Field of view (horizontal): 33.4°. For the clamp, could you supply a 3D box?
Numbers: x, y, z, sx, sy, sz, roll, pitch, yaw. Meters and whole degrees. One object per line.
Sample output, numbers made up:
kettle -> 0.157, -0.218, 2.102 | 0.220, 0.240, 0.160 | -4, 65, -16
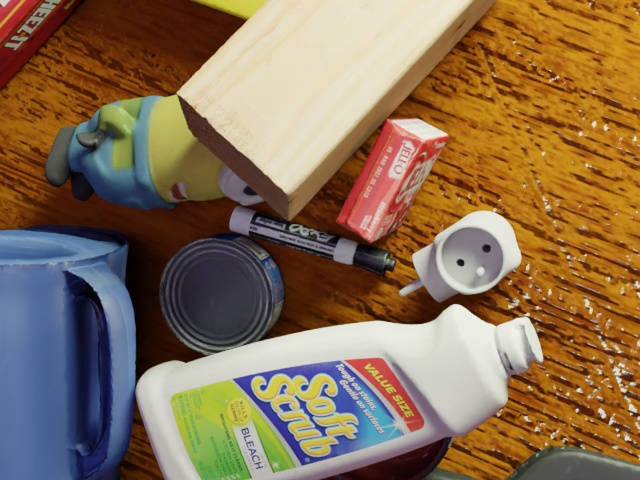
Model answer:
clamp -> 0.139, 0.207, 0.717 | 0.210, 0.036, 0.164 | -15, 76, 13

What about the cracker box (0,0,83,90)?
cracker box -> -0.297, -0.207, 0.772 | 0.164, 0.072, 0.214 | -42, 86, 17

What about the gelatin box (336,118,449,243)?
gelatin box -> 0.049, -0.040, 0.692 | 0.030, 0.089, 0.073 | 30, 104, 11

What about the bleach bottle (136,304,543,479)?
bleach bottle -> 0.013, 0.092, 0.670 | 0.251, 0.068, 0.102 | -21, 89, 20

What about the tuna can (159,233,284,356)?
tuna can -> -0.069, 0.038, 0.765 | 0.086, 0.033, 0.086 | 2, 99, 15

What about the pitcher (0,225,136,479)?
pitcher -> -0.195, 0.115, 0.759 | 0.145, 0.149, 0.243 | 0, 102, -3

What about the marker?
marker -> -0.005, 0.001, 0.750 | 0.121, 0.020, 0.020 | 16, 102, 13

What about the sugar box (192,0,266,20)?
sugar box -> -0.083, -0.211, 0.727 | 0.176, 0.048, 0.093 | 20, 103, 10

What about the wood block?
wood block -> 0.019, -0.121, 0.650 | 0.090, 0.091, 0.206 | 42, 82, 5
